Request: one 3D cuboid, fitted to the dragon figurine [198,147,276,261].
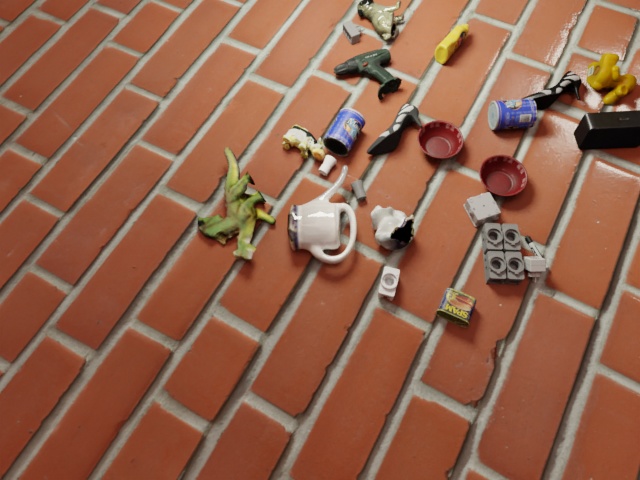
[{"bbox_3d":[-0.303,-0.103,1.714,0.243,0.120,0.416,-33,66,-4],"label":"dragon figurine"}]

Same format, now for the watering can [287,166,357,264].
[{"bbox_3d":[0.005,-0.085,1.684,0.224,0.102,0.354,-2,65,2],"label":"watering can"}]

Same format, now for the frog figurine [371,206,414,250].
[{"bbox_3d":[0.224,-0.041,1.675,0.161,0.121,0.138,22,73,51],"label":"frog figurine"}]
